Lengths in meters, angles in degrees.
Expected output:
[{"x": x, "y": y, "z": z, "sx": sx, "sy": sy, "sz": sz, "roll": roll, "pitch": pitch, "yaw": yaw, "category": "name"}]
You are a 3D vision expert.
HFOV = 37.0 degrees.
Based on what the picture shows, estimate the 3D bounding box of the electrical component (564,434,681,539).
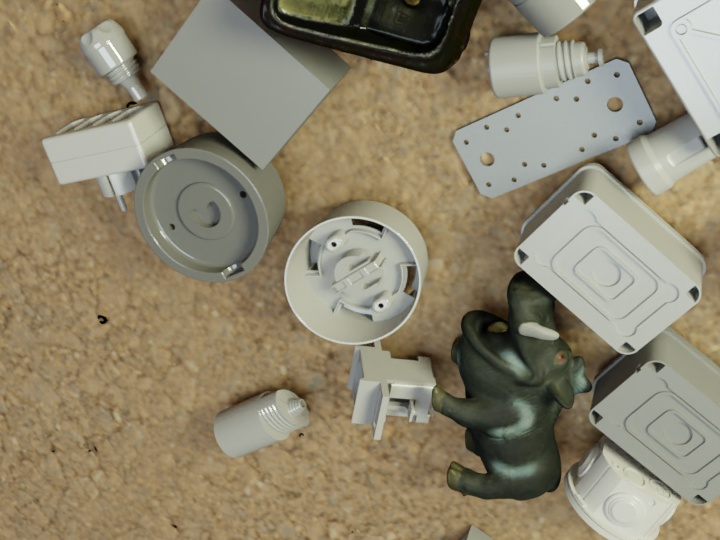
[{"x": 0.199, "y": 0.164, "z": 0.810, "sx": 0.080, "sy": 0.080, "sz": 0.051, "roll": 31, "pitch": 117, "yaw": 1, "category": "electrical component"}]

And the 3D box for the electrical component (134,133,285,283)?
[{"x": -0.108, "y": -0.052, "z": 0.813, "sx": 0.108, "sy": 0.060, "sz": 0.108, "roll": 8, "pitch": 119, "yaw": 15, "category": "electrical component"}]

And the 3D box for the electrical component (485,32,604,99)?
[{"x": 0.119, "y": -0.135, "z": 0.701, "sx": 0.078, "sy": 0.040, "sz": 0.040, "roll": -2, "pitch": 116, "yaw": 20, "category": "electrical component"}]

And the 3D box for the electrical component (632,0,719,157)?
[{"x": 0.237, "y": -0.142, "z": 0.646, "sx": 0.109, "sy": 0.056, "sz": 0.108, "roll": -28, "pitch": 105, "yaw": 29, "category": "electrical component"}]

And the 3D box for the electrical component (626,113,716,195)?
[{"x": 0.204, "y": -0.077, "z": 0.703, "sx": 0.046, "sy": 0.040, "sz": 0.040, "roll": -31, "pitch": 103, "yaw": 24, "category": "electrical component"}]

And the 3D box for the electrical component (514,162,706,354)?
[{"x": 0.172, "y": -0.009, "z": 0.739, "sx": 0.113, "sy": 0.057, "sz": 0.078, "roll": 41, "pitch": 122, "yaw": -4, "category": "electrical component"}]

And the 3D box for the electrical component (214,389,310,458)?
[{"x": -0.079, "y": 0.126, "z": 0.908, "sx": 0.081, "sy": 0.043, "sz": 0.043, "roll": -26, "pitch": 106, "yaw": 29, "category": "electrical component"}]

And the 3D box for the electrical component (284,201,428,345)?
[{"x": 0.000, "y": 0.000, "z": 0.800, "sx": 0.099, "sy": 0.064, "sz": 0.099, "roll": 8, "pitch": 119, "yaw": 15, "category": "electrical component"}]

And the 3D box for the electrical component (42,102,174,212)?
[{"x": -0.188, "y": -0.081, "z": 0.834, "sx": 0.083, "sy": 0.047, "sz": 0.075, "roll": -8, "pitch": 114, "yaw": 23, "category": "electrical component"}]

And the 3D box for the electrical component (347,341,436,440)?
[{"x": 0.025, "y": 0.091, "z": 0.838, "sx": 0.064, "sy": 0.081, "sz": 0.042, "roll": 6, "pitch": 121, "yaw": -10, "category": "electrical component"}]

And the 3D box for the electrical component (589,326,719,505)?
[{"x": 0.231, "y": 0.103, "z": 0.778, "sx": 0.113, "sy": 0.057, "sz": 0.078, "roll": 39, "pitch": 122, "yaw": -3, "category": "electrical component"}]

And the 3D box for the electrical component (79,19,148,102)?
[{"x": -0.180, "y": -0.153, "z": 0.800, "sx": 0.035, "sy": 0.035, "sz": 0.061, "roll": -23, "pitch": 110, "yaw": 28, "category": "electrical component"}]

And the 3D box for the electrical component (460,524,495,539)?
[{"x": 0.142, "y": 0.314, "z": 0.893, "sx": 0.186, "sy": 0.105, "sz": 0.060, "roll": 34, "pitch": 123, "yaw": 0, "category": "electrical component"}]

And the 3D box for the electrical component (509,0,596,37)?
[{"x": 0.119, "y": -0.179, "z": 0.669, "sx": 0.055, "sy": 0.055, "sz": 0.047, "roll": -35, "pitch": 105, "yaw": 31, "category": "electrical component"}]
